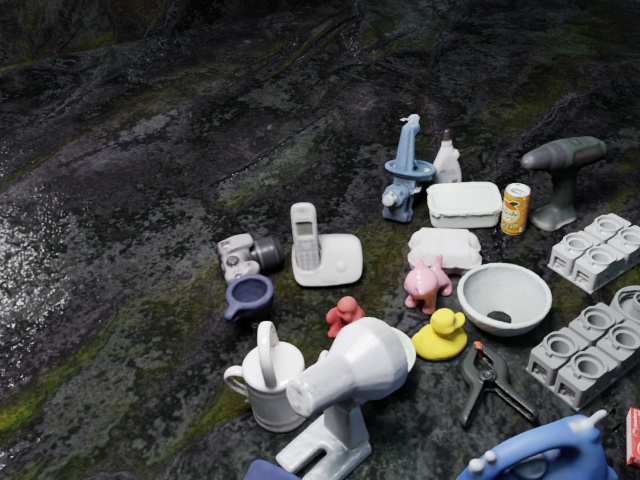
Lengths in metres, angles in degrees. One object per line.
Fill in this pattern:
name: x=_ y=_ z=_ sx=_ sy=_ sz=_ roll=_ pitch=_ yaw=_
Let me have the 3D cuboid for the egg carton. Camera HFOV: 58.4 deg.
egg carton: x=0.260 y=0.027 z=1.197 sx=0.150 sy=0.069 sz=0.107 roll=1 pitch=39 yaw=10

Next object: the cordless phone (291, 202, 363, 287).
cordless phone: x=0.011 y=0.004 z=1.167 sx=0.147 sy=0.185 sz=0.094 roll=-5 pitch=39 yaw=1

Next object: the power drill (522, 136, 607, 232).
power drill: x=0.517 y=-0.127 z=1.242 sx=0.230 sy=0.209 sz=0.075 roll=-24 pitch=42 yaw=-21

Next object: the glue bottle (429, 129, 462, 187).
glue bottle: x=0.303 y=-0.188 z=1.376 sx=0.078 sy=0.173 sz=0.037 roll=-7 pitch=39 yaw=-1

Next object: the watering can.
watering can: x=-0.065 y=0.209 z=0.916 sx=0.173 sy=0.194 sz=0.100 roll=-17 pitch=40 yaw=-13

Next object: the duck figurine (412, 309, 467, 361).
duck figurine: x=0.214 y=0.162 z=1.023 sx=0.104 sy=0.086 sz=0.077 roll=-15 pitch=39 yaw=-10

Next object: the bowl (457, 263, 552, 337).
bowl: x=0.338 y=0.123 z=1.063 sx=0.167 sy=0.075 sz=0.167 roll=-4 pitch=39 yaw=3

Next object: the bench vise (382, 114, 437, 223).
bench vise: x=0.207 y=-0.162 z=1.319 sx=0.121 sy=0.220 sz=0.207 roll=2 pitch=39 yaw=11

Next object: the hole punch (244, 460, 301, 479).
hole punch: x=-0.066 y=0.377 z=0.790 sx=0.108 sy=0.091 sz=0.101 roll=16 pitch=44 yaw=26

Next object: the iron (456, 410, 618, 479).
iron: x=0.278 y=0.309 z=0.786 sx=0.258 sy=0.142 sz=0.118 roll=-14 pitch=39 yaw=-10

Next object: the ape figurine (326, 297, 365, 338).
ape figurine: x=0.051 y=0.142 z=1.065 sx=0.076 sy=0.092 sz=0.077 roll=-24 pitch=42 yaw=-20

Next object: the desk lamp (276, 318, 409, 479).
desk lamp: x=0.030 y=0.241 z=0.846 sx=0.204 sy=0.214 sz=0.117 roll=-34 pitch=46 yaw=-30

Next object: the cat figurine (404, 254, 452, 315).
cat figurine: x=0.205 y=0.078 z=1.103 sx=0.067 sy=0.118 sz=0.128 roll=21 pitch=46 yaw=30

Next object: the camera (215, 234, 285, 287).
camera: x=-0.142 y=0.042 z=1.208 sx=0.137 sy=0.101 sz=0.142 roll=-17 pitch=40 yaw=-13

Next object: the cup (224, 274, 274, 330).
cup: x=-0.135 y=0.136 z=1.095 sx=0.091 sy=0.095 sz=0.118 roll=17 pitch=44 yaw=26
